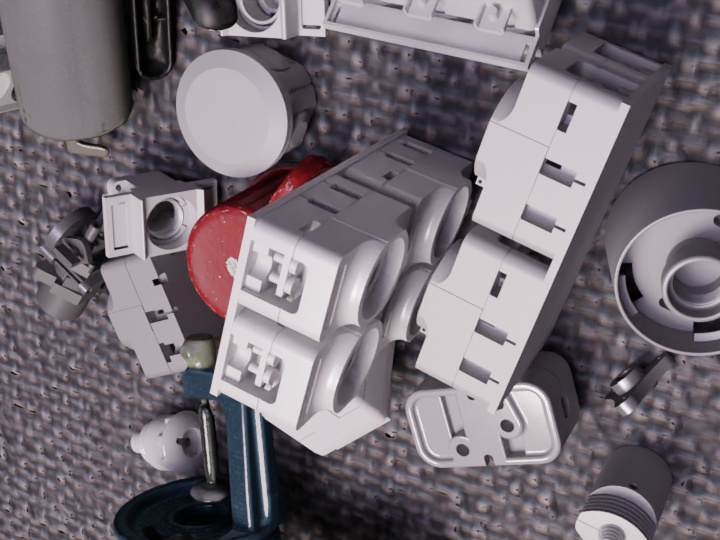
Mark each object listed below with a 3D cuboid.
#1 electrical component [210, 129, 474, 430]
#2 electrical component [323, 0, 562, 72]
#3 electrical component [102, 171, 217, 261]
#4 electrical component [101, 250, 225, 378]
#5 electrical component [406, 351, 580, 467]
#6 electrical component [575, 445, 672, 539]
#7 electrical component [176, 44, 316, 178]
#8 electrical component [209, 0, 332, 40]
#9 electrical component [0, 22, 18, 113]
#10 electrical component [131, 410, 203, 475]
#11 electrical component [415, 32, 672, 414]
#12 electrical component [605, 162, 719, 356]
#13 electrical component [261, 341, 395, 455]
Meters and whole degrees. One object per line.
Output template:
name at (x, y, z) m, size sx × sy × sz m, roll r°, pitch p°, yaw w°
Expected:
electrical component at (0.000, 0.000, 0.606) m, size 0.060 × 0.186 × 0.105 m, roll 24°, pitch 119°, yaw 17°
electrical component at (0.045, -0.162, 0.584) m, size 0.121 × 0.063 × 0.078 m, roll 17°, pitch 77°, yaw 20°
electrical component at (-0.140, -0.039, 0.730) m, size 0.064 × 0.081 × 0.042 m, roll 28°, pitch 123°, yaw 49°
electrical component at (-0.141, 0.026, 0.769) m, size 0.056 × 0.050 × 0.089 m, roll -14°, pitch 103°, yaw 30°
electrical component at (0.085, 0.085, 0.673) m, size 0.095 × 0.059 × 0.053 m, roll -8°, pitch 106°, yaw 29°
electrical component at (0.158, 0.144, 0.646) m, size 0.043 × 0.081 × 0.043 m, roll 10°, pitch 114°, yaw 23°
electrical component at (-0.071, -0.103, 0.682) m, size 0.080 × 0.051 × 0.080 m, roll 10°, pitch 114°, yaw 23°
electrical component at (-0.050, -0.201, 0.624) m, size 0.079 × 0.063 × 0.121 m, roll 9°, pitch 113°, yaw 24°
electrical component at (-0.269, -0.139, 0.726) m, size 0.063 × 0.121 × 0.078 m, roll 45°, pitch 123°, yaw 7°
electrical component at (-0.149, 0.131, 0.821) m, size 0.062 × 0.048 × 0.048 m, roll -6°, pitch 107°, yaw 38°
electrical component at (0.096, -0.029, 0.594) m, size 0.060 × 0.105 × 0.186 m, roll 27°, pitch 120°, yaw 15°
electrical component at (0.186, -0.004, 0.597) m, size 0.099 × 0.064 × 0.099 m, roll 6°, pitch 119°, yaw 11°
electrical component at (-0.015, 0.064, 0.704) m, size 0.061 × 0.096 × 0.062 m, roll 39°, pitch 127°, yaw -25°
